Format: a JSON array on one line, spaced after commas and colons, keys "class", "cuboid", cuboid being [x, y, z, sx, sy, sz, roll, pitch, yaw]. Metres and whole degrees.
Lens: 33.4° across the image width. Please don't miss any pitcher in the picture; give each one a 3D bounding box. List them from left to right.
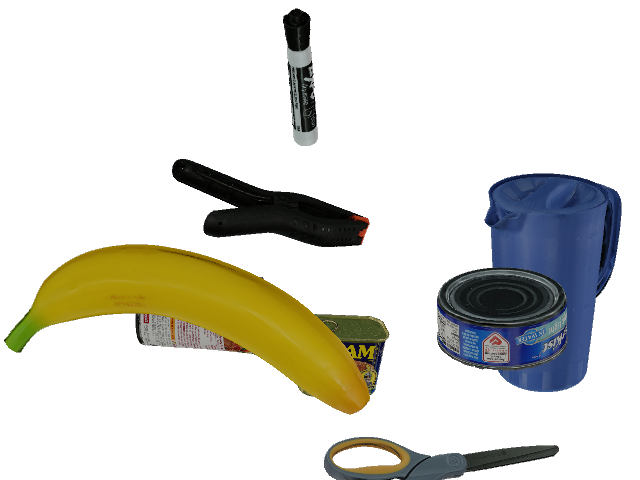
[{"class": "pitcher", "cuboid": [0.273, 0.048, 1.257, 0.149, 0.243, 0.144, 3, 24, 15]}]

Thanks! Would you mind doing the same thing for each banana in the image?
[{"class": "banana", "cuboid": [-0.066, 0.041, 0.572, 0.198, 0.070, 0.037, 11, 12, 4]}]

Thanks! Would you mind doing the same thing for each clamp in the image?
[{"class": "clamp", "cuboid": [-0.044, -0.025, 1.090, 0.209, 0.036, 0.164, 14, 20, -18]}]

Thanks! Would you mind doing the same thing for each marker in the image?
[{"class": "marker", "cuboid": [-0.014, -0.117, 0.772, 0.020, 0.020, 0.121, 0, -39, 4]}]

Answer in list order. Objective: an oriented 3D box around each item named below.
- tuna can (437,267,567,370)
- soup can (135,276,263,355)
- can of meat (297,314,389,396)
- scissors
[{"class": "tuna can", "cuboid": [0.119, 0.050, 0.703, 0.086, 0.034, 0.086, -4, 24, 2]}, {"class": "soup can", "cuboid": [-0.103, 0.062, 0.926, 0.102, 0.068, 0.068, 4, 0, 5]}, {"class": "can of meat", "cuboid": [0.024, 0.139, 1.280, 0.102, 0.084, 0.057, 3, 24, -14]}, {"class": "scissors", "cuboid": [0.103, 0.199, 0.870, 0.201, 0.016, 0.096, 5, 44, -4]}]
